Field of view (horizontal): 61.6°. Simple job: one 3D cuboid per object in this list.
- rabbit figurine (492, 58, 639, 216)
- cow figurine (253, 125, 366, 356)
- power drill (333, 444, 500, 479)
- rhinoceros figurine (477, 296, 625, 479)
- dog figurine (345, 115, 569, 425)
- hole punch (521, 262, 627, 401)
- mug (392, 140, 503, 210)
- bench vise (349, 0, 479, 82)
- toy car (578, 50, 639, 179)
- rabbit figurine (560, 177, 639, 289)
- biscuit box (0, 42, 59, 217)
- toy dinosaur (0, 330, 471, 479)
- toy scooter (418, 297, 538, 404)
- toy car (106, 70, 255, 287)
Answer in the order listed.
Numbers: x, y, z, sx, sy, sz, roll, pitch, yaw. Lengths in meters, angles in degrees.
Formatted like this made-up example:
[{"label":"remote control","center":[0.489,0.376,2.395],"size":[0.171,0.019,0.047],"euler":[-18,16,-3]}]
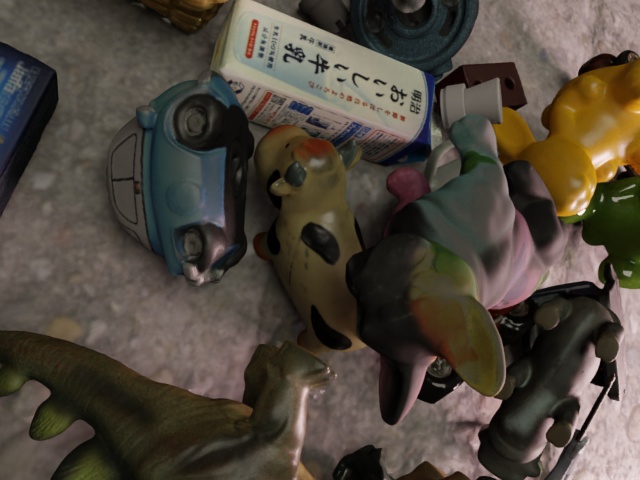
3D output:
[{"label":"rabbit figurine","center":[0.243,-0.095,0.528],"size":[0.173,0.163,0.121],"euler":[-49,135,-26]},{"label":"cow figurine","center":[-0.001,-0.001,0.442],"size":[0.085,0.127,0.194],"euler":[-23,91,-29]},{"label":"power drill","center":[0.081,0.288,0.444],"size":[0.207,0.086,0.232],"euler":[36,68,-8]},{"label":"rhinoceros figurine","center":[0.203,0.137,0.494],"size":[0.073,0.112,0.190],"euler":[29,101,23]},{"label":"dog figurine","center":[0.103,0.031,0.383],"size":[0.191,0.108,0.219],"euler":[39,44,-24]},{"label":"hole punch","center":[0.274,0.102,0.571],"size":[0.115,0.092,0.142],"euler":[-6,87,-53]},{"label":"mug","center":[0.125,-0.042,0.523],"size":[0.107,0.081,0.109],"euler":[-24,129,-20]},{"label":"bench vise","center":[0.080,-0.252,0.493],"size":[0.129,0.241,0.223],"euler":[-1,110,13]},{"label":"toy car","center":[0.380,-0.133,0.660],"size":[0.053,0.089,0.202],"euler":[-29,93,-28]},{"label":"rabbit figurine","center":[0.324,-0.047,0.606],"size":[0.170,0.121,0.159],"euler":[20,67,-3]},{"label":"biscuit box","center":[-0.252,-0.040,0.374],"size":[0.059,0.063,0.202],"euler":[23,70,-17]},{"label":"toy dinosaur","center":[-0.058,0.163,0.353],"size":[0.472,0.105,0.198],"euler":[33,67,10]},{"label":"toy scooter","center":[0.120,0.057,0.512],"size":[0.184,0.075,0.135],"euler":[-23,67,-35]},{"label":"toy car","center":[-0.111,-0.047,0.424],"size":[0.103,0.109,0.161],"euler":[4,92,8]}]
